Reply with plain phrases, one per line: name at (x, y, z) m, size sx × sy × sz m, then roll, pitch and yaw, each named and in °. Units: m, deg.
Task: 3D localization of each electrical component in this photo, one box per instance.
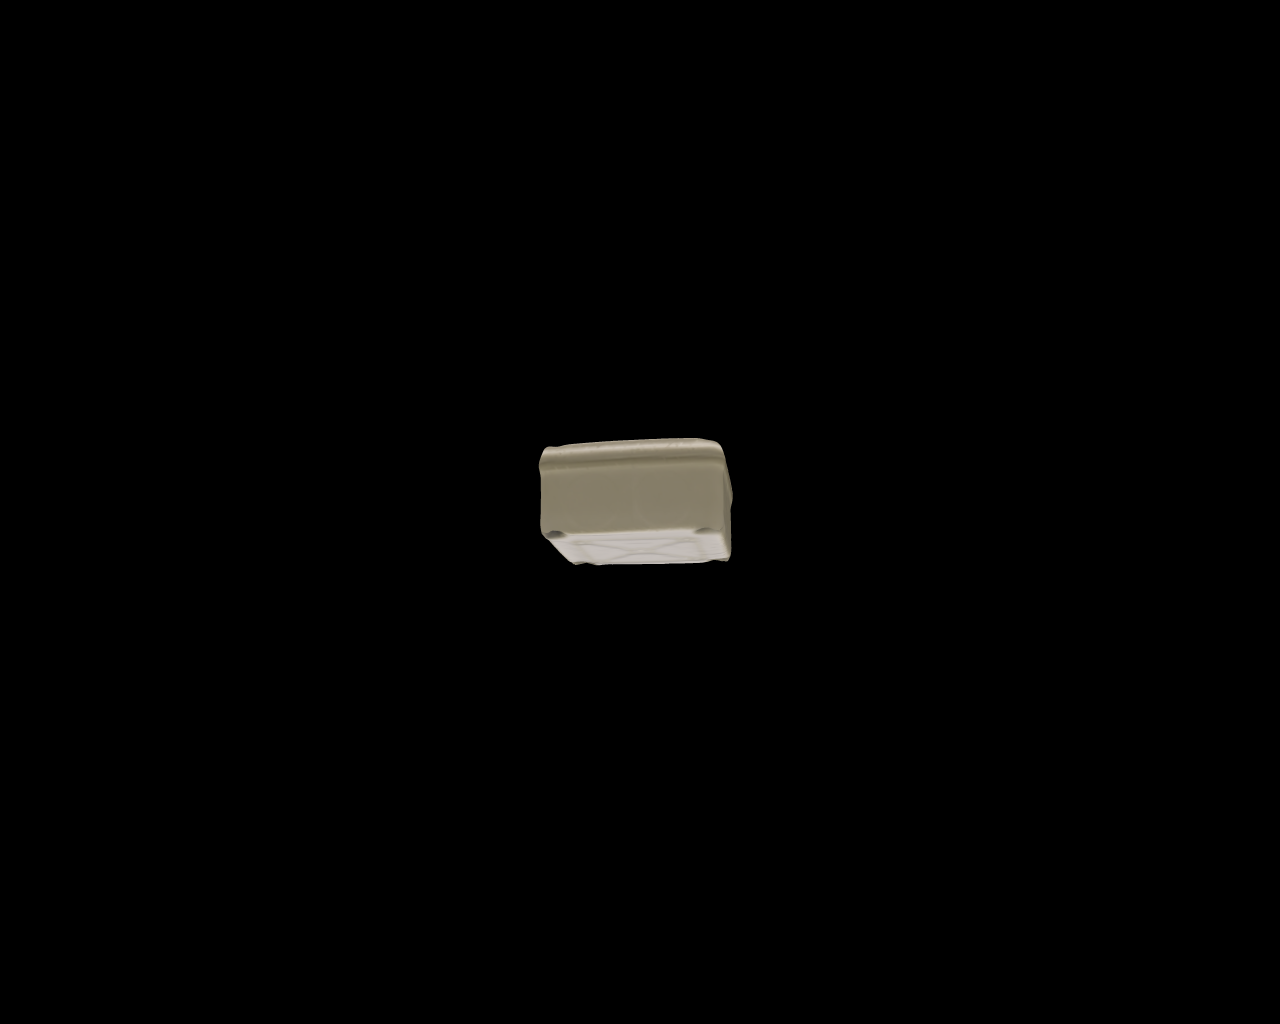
electrical component at (0.001, -0.003, 0.650) m, size 0.109 × 0.056 × 0.108 m, roll -2°, pitch -13°, yaw 7°
